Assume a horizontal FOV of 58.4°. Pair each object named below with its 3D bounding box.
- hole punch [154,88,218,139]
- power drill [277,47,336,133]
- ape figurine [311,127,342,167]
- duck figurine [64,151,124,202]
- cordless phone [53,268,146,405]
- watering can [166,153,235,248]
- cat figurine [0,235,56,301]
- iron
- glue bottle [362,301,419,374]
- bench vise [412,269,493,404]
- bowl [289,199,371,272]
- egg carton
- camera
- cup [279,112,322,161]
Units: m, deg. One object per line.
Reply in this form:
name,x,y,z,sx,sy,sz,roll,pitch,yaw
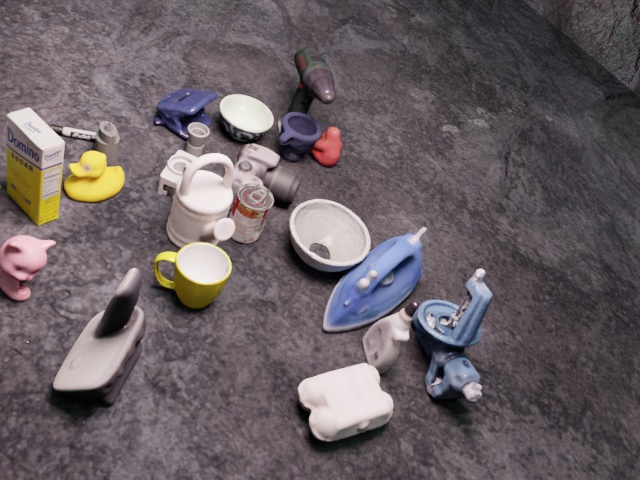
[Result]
hole punch,-0.287,-0.284,1.222,0.101,0.091,0.109,32,45,4
power drill,-0.029,-0.318,1.293,0.076,0.208,0.229,4,50,-22
ape figurine,0.022,-0.221,1.314,0.078,0.092,0.076,3,50,-23
duck figurine,-0.402,-0.122,1.027,0.105,0.086,0.077,-17,60,-36
cordless phone,-0.295,0.129,0.787,0.094,0.185,0.147,20,45,-8
watering can,-0.199,-0.070,1.002,0.172,0.194,0.101,41,46,13
cat figurine,-0.461,0.031,0.842,0.128,0.117,0.067,6,49,-21
iron,0.109,0.068,1.066,0.118,0.141,0.259,42,46,13
glue bottle,0.125,0.156,0.973,0.037,0.173,0.078,5,49,-21
bench vise,0.254,0.165,0.995,0.122,0.219,0.207,-12,57,-33
bowl,0.010,0.004,1.122,0.168,0.074,0.167,14,47,-15
egg carton,0.042,0.260,0.916,0.151,0.069,0.107,-8,55,-31
camera,-0.111,-0.122,1.157,0.137,0.100,0.143,24,45,-5
cup,-0.060,-0.216,1.269,0.091,0.095,0.118,39,46,10
